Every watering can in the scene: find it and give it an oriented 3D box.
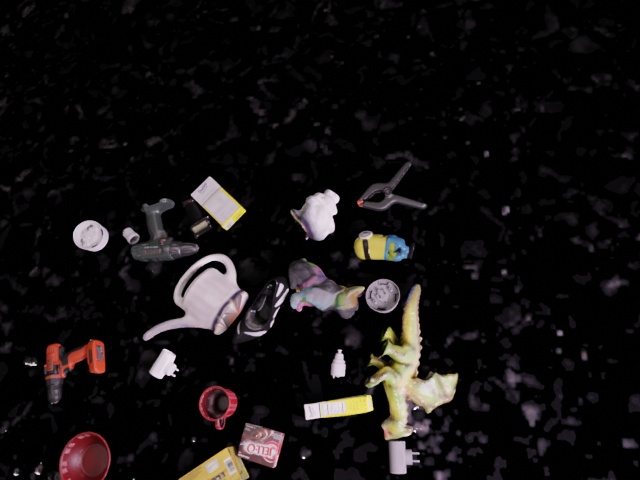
[{"bbox_3d":[-0.365,0.209,1.573,0.226,0.102,0.350,32,78,19],"label":"watering can"}]

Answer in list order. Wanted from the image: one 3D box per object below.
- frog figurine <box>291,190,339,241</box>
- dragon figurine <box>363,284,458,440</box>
[{"bbox_3d":[0.005,-0.081,1.601,0.160,0.123,0.136,-34,101,-10],"label":"frog figurine"},{"bbox_3d":[0.264,0.351,1.418,0.243,0.121,0.414,32,78,2],"label":"dragon figurine"}]
